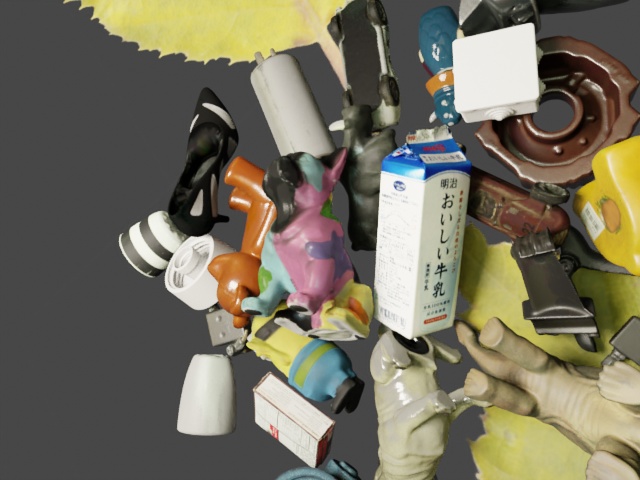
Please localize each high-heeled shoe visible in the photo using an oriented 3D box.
[{"bbox_3d":[-0.185,-0.123,0.785,0.086,0.145,0.248,-15,80,21],"label":"high-heeled shoe"}]

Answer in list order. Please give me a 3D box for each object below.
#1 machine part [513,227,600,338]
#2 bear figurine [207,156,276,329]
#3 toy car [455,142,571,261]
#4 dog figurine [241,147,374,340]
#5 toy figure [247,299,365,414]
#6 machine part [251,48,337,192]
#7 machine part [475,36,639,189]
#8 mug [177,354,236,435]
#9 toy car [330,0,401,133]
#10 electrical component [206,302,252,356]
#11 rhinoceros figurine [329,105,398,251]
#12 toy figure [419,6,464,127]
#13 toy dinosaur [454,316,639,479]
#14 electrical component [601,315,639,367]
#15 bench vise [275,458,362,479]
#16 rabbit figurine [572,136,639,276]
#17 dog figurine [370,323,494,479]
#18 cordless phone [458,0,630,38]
[{"bbox_3d":[0.244,0.051,0.571,0.084,0.039,0.138,-1,127,45],"label":"machine part"},{"bbox_3d":[-0.102,0.009,0.727,0.132,0.120,0.196,27,71,6],"label":"bear figurine"},{"bbox_3d":[0.192,-0.048,0.627,0.202,0.053,0.089,36,132,37],"label":"toy car"},{"bbox_3d":[-0.001,-0.002,0.657,0.109,0.191,0.219,-10,61,43],"label":"dog figurine"},{"bbox_3d":[-0.018,0.151,0.716,0.180,0.082,0.089,31,70,31],"label":"toy figure"},{"bbox_3d":[-0.035,-0.173,0.763,0.079,0.079,0.243,-29,73,18],"label":"machine part"},{"bbox_3d":[0.276,-0.145,0.634,0.180,0.056,0.179,-4,81,24],"label":"machine part"},{"bbox_3d":[-0.163,0.219,0.781,0.110,0.081,0.107,-11,71,60],"label":"mug"},{"bbox_3d":[0.064,-0.245,0.740,0.074,0.056,0.201,-13,78,29],"label":"toy car"},{"bbox_3d":[-0.133,0.120,0.789,0.078,0.045,0.102,-14,79,21],"label":"electrical component"},{"bbox_3d":[0.065,-0.078,0.694,0.112,0.073,0.190,4,106,40],"label":"rhinoceros figurine"},{"bbox_3d":[0.164,-0.220,0.690,0.058,0.064,0.154,-7,84,-15],"label":"toy figure"},{"bbox_3d":[0.299,0.175,0.487,0.472,0.198,0.105,30,98,56],"label":"toy dinosaur"},{"bbox_3d":[0.357,0.118,0.585,0.063,0.021,0.094,43,101,21],"label":"electrical component"},{"bbox_3d":[-0.042,0.359,0.627,0.223,0.240,0.129,-44,65,-4],"label":"bench vise"},{"bbox_3d":[0.374,-0.034,0.537,0.173,0.121,0.162,-13,50,-6],"label":"rabbit figurine"},{"bbox_3d":[0.095,0.218,0.658,0.190,0.121,0.172,-64,31,23],"label":"dog figurine"},{"bbox_3d":[0.256,-0.278,0.608,0.184,0.146,0.088,3,94,25],"label":"cordless phone"}]
